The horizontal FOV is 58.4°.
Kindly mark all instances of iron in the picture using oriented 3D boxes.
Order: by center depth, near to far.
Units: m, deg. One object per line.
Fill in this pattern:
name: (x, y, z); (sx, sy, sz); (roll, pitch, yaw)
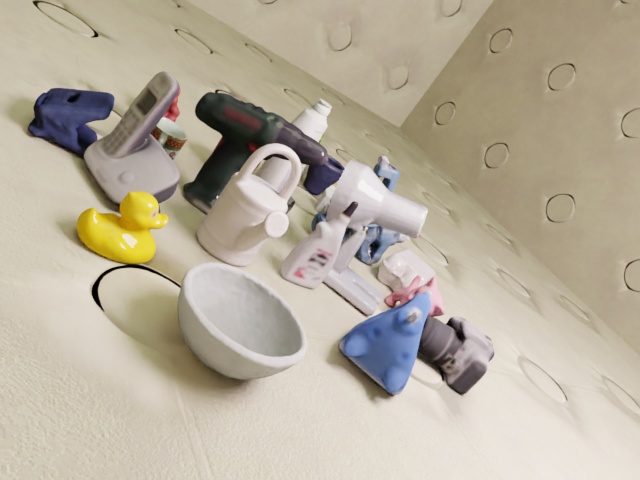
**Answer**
iron: (0.131, 0.135, 0.908); (0.118, 0.141, 0.259); (40, 20, 8)

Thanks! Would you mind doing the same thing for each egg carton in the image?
egg carton: (0.190, 0.075, 1.250); (0.107, 0.069, 0.151); (42, 20, 14)

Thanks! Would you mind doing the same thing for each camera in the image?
camera: (0.236, 0.182, 1.041); (0.137, 0.100, 0.143); (34, 20, -8)

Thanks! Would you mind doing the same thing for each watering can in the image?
watering can: (-0.095, -0.057, 0.877); (0.172, 0.194, 0.101); (48, 22, 28)

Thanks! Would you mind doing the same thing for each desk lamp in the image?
desk lamp: (0.082, -0.011, 1.045); (0.203, 0.213, 0.118); (38, 20, 4)

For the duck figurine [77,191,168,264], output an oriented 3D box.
duck figurine: (-0.242, -0.025, 0.719); (0.105, 0.086, 0.077); (21, 25, -38)

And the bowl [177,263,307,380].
bowl: (-0.103, 0.107, 0.674); (0.168, 0.074, 0.167); (32, 20, -13)

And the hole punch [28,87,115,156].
hole punch: (-0.374, -0.195, 0.869); (0.101, 0.091, 0.108); (27, 22, -26)

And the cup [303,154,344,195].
cup: (0.012, -0.157, 1.432); (0.118, 0.095, 0.091); (21, 25, -38)

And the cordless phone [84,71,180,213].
cordless phone: (-0.247, -0.142, 0.825); (0.147, 0.185, 0.094); (47, 22, 26)

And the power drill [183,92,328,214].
power drill: (-0.129, -0.131, 0.968); (0.229, 0.208, 0.076); (36, 19, -1)

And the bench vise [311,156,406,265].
bench vise: (0.111, -0.068, 1.215); (0.208, 0.219, 0.121); (14, 29, -47)

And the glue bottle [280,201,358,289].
glue bottle: (0.009, 0.003, 0.950); (0.078, 0.173, 0.037); (21, 25, -37)

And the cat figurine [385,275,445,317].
cat figurine: (0.188, 0.113, 1.087); (0.067, 0.117, 0.127); (31, 20, -16)

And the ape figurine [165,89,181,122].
ape figurine: (-0.315, -0.280, 1.160); (0.078, 0.092, 0.076); (27, 22, -27)
